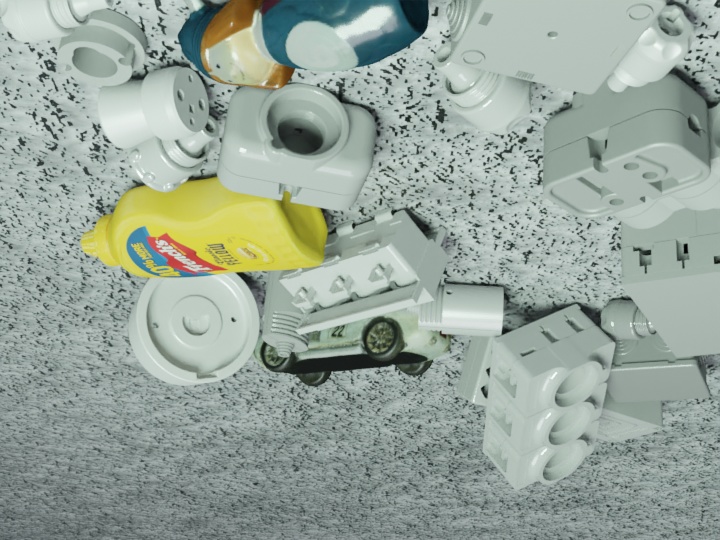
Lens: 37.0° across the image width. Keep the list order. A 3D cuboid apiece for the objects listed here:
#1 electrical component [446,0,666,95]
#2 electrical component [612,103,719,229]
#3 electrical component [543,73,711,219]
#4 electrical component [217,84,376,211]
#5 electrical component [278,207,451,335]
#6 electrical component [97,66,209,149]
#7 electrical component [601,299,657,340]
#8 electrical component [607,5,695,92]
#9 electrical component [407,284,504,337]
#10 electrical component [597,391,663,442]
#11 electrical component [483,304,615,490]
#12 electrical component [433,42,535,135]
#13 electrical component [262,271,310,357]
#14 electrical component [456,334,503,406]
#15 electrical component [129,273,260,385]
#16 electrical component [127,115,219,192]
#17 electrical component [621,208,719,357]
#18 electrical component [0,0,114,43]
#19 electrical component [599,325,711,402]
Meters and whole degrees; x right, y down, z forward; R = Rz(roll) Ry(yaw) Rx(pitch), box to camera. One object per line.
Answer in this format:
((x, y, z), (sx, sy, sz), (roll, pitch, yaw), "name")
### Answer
((0.098, -0.137, 0.546), (0.100, 0.048, 0.099), (11, 154, -11), "electrical component")
((0.220, -0.062, 0.678), (0.074, 0.052, 0.138), (26, 148, -36), "electrical component")
((0.159, -0.077, 0.650), (0.054, 0.059, 0.095), (26, 148, -36), "electrical component")
((-0.040, -0.080, 0.691), (0.095, 0.053, 0.059), (10, 155, -9), "electrical component")
((0.000, 0.000, 0.841), (0.121, 0.078, 0.063), (-17, 125, 39), "electrical component")
((-0.129, -0.102, 0.674), (0.055, 0.045, 0.045), (-6, 153, 24), "electrical component")
((0.237, 0.043, 0.909), (0.061, 0.035, 0.035), (0, 158, 42), "electrical component")
((0.156, -0.118, 0.593), (0.035, 0.035, 0.061), (11, 156, -12), "electrical component")
((0.081, 0.034, 0.923), (0.081, 0.043, 0.043), (3, 155, 5), "electrical component")
((0.239, 0.126, 1.071), (0.113, 0.057, 0.078), (19, 152, -27), "electrical component")
((0.166, 0.117, 0.950), (0.089, 0.061, 0.150), (-21, 135, -21), "electrical component")
((0.068, -0.109, 0.621), (0.043, 0.043, 0.062), (-18, 145, 41), "electrical component")
((-0.060, 0.034, 0.908), (0.043, 0.081, 0.043), (5, 155, 2), "electrical component")
((0.120, 0.091, 1.022), (0.047, 0.065, 0.077), (15, -178, -19), "electrical component")
((-0.148, 0.049, 0.934), (0.108, 0.108, 0.060), (16, 159, -22), "electrical component")
((-0.120, -0.083, 0.715), (0.062, 0.048, 0.048), (-24, 142, 36), "electrical component")
((0.261, 0.007, 0.806), (0.089, 0.061, 0.150), (-9, 151, 28), "electrical component")
((-0.167, -0.147, 0.598), (0.061, 0.035, 0.035), (-5, 153, 18), "electrical component")
((0.268, 0.082, 0.982), (0.100, 0.048, 0.099), (-6, 153, 24), "electrical component")
